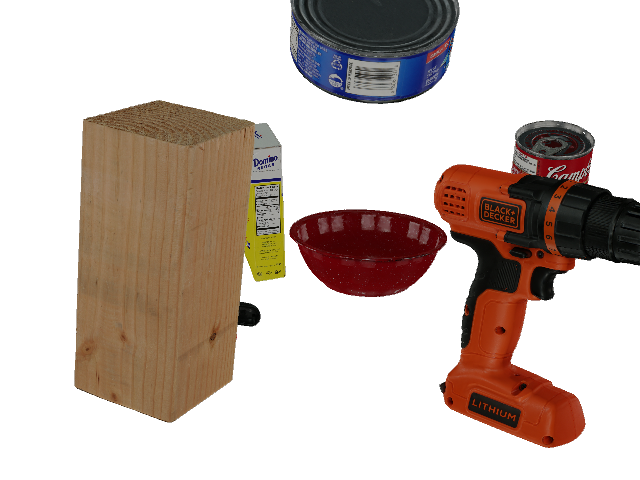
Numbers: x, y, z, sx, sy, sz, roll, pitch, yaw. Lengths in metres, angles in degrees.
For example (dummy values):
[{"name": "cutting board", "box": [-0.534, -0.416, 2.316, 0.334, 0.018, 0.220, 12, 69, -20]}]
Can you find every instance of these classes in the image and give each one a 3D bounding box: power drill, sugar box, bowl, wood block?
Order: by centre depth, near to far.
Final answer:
[{"name": "power drill", "box": [0.158, 0.046, 0.758, 0.185, 0.188, 0.057, 17, 21, 42]}, {"name": "wood block", "box": [-0.114, 0.013, 0.775, 0.090, 0.206, 0.090, 16, 22, 24]}, {"name": "bowl", "box": [0.048, 0.017, 1.097, 0.162, 0.055, 0.162, 1, 18, -1]}, {"name": "sugar box", "box": [-0.074, -0.048, 1.324, 0.048, 0.176, 0.093, -9, 25, -11]}]

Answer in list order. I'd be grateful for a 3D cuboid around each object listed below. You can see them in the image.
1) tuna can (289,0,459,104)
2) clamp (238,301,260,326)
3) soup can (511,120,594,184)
[{"name": "tuna can", "box": [0.027, -0.109, 0.549, 0.086, 0.086, 0.034, 0, -43, -4]}, {"name": "clamp", "box": [-0.193, 0.072, 1.170, 0.210, 0.036, 0.164, 19, 21, 25]}, {"name": "soup can", "box": [0.203, -0.046, 0.950, 0.068, 0.102, 0.068, 0, 33, 0]}]
